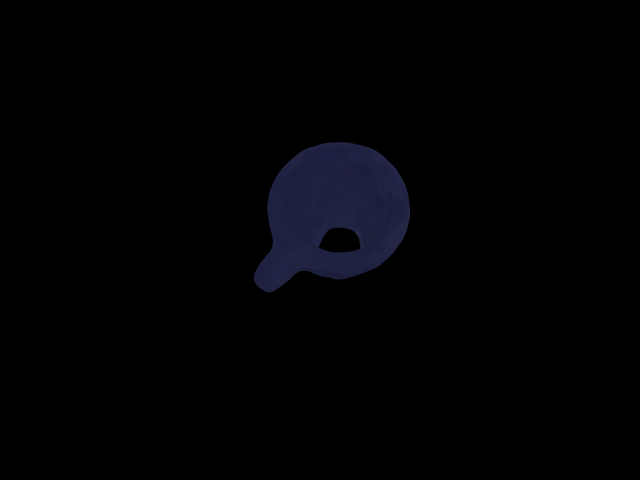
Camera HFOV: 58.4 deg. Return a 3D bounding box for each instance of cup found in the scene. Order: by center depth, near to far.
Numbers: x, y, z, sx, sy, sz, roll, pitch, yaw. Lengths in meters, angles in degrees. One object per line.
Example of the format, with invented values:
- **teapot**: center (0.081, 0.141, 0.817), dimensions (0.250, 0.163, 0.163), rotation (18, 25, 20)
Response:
- **cup**: center (0.004, 0.001, 0.400), dimensions (0.091, 0.095, 0.118), rotation (41, 75, 14)
